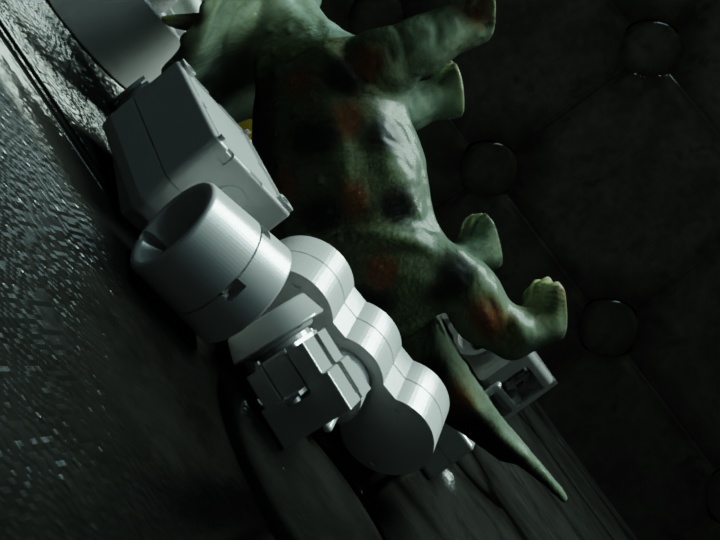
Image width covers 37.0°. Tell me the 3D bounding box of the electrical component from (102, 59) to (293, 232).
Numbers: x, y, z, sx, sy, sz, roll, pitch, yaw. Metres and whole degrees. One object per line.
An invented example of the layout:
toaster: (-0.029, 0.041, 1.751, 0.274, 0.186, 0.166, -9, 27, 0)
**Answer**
electrical component: (-0.086, -0.052, 0.533, 0.061, 0.061, 0.096, 47, 8, -43)

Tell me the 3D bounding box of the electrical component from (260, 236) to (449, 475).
electrical component: (-0.012, 0.054, 0.558, 0.138, 0.052, 0.073, 52, 32, -14)

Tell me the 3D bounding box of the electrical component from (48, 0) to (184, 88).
electrical component: (-0.156, -0.176, 0.709, 0.108, 0.060, 0.108, 52, 6, -8)

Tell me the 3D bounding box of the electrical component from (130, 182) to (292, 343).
electrical component: (-0.065, -0.004, 0.465, 0.047, 0.055, 0.055, 46, 9, -28)

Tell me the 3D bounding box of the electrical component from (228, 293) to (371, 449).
electrical component: (-0.029, 0.045, 0.495, 0.055, 0.048, 0.066, 58, 13, 1)

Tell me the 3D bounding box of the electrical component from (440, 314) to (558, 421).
electrical component: (0.086, 0.063, 0.976, 0.060, 0.105, 0.186, 49, 7, -32)

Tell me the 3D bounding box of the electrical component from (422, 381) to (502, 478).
electrical component: (0.070, 0.104, 0.772, 0.047, 0.076, 0.083, 54, 6, 7)
